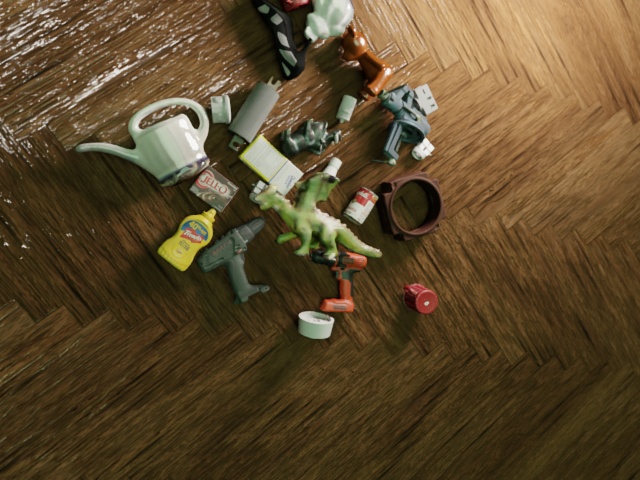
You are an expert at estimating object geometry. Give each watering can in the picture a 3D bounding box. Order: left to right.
[{"bbox_3d":[-0.450,-0.244,1.398,0.350,0.222,0.104,-30,12,-15],"label":"watering can"}]

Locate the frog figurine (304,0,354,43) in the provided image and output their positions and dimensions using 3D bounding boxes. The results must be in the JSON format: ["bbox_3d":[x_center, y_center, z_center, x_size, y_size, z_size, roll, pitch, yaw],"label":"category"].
[{"bbox_3d":[0.017,-0.659,1.511,0.161,0.135,0.123,-43,32,-21],"label":"frog figurine"}]

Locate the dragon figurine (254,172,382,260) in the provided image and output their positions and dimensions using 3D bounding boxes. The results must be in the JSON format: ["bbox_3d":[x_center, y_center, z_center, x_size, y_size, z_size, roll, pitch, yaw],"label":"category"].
[{"bbox_3d":[0.005,-0.076,1.519,0.410,0.241,0.123,5,10,-15],"label":"dragon figurine"}]
